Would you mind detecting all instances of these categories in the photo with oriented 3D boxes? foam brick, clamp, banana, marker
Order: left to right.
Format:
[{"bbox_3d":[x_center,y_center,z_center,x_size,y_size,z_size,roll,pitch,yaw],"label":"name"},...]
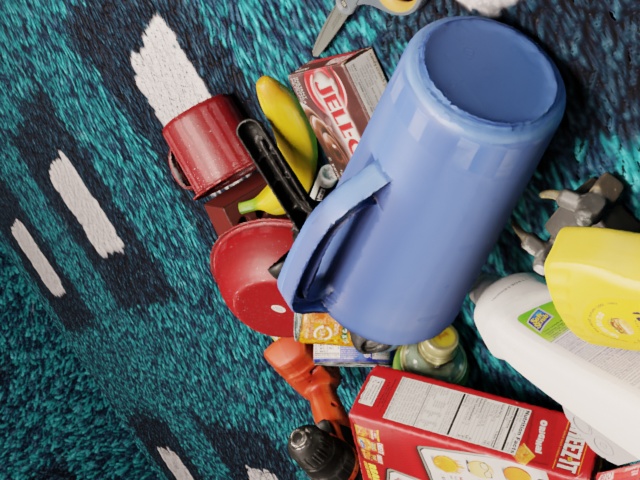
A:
[{"bbox_3d":[-0.073,-0.033,1.136,0.051,0.078,0.053,15,134,59],"label":"foam brick"},{"bbox_3d":[-0.035,-0.080,1.020,0.198,0.069,0.037,104,161,-52],"label":"banana"},{"bbox_3d":[-0.006,0.001,0.981,0.209,0.036,0.164,44,-152,-48],"label":"clamp"},{"bbox_3d":[-0.003,-0.040,1.063,0.020,0.020,0.121,50,157,11],"label":"marker"}]

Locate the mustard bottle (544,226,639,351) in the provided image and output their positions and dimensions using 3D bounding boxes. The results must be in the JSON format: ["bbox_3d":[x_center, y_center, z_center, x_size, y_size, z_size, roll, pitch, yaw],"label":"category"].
[{"bbox_3d":[0.235,0.036,0.626,0.192,0.058,0.096,4,143,44],"label":"mustard bottle"}]

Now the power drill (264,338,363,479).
[{"bbox_3d":[-0.001,0.188,1.125,0.184,0.057,0.188,50,-167,-47],"label":"power drill"}]

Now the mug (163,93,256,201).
[{"bbox_3d":[-0.117,-0.094,1.113,0.117,0.093,0.081,-29,90,44],"label":"mug"}]

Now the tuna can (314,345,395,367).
[{"bbox_3d":[0.035,0.114,1.111,0.086,0.086,0.034,162,111,-66],"label":"tuna can"}]

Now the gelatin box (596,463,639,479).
[{"bbox_3d":[0.263,0.198,0.808,0.089,0.030,0.073,21,157,-7],"label":"gelatin box"}]

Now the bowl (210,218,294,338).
[{"bbox_3d":[-0.040,0.052,1.103,0.162,0.055,0.162,6,137,6],"label":"bowl"}]

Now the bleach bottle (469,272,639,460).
[{"bbox_3d":[0.199,0.078,0.758,0.251,0.102,0.068,35,143,54],"label":"bleach bottle"}]

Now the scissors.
[{"bbox_3d":[0.036,-0.174,0.810,0.096,0.016,0.202,48,156,17],"label":"scissors"}]

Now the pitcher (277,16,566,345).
[{"bbox_3d":[0.069,-0.034,0.750,0.145,0.149,0.243,20,143,-1],"label":"pitcher"}]

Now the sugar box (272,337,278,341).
[{"bbox_3d":[-0.046,0.049,1.237,0.093,0.048,0.176,49,153,12],"label":"sugar box"}]

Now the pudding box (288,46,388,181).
[{"bbox_3d":[0.030,-0.100,0.892,0.090,0.039,0.113,3,125,61],"label":"pudding box"}]

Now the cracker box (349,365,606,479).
[{"bbox_3d":[0.143,0.206,0.957,0.214,0.072,0.164,12,139,23],"label":"cracker box"}]
